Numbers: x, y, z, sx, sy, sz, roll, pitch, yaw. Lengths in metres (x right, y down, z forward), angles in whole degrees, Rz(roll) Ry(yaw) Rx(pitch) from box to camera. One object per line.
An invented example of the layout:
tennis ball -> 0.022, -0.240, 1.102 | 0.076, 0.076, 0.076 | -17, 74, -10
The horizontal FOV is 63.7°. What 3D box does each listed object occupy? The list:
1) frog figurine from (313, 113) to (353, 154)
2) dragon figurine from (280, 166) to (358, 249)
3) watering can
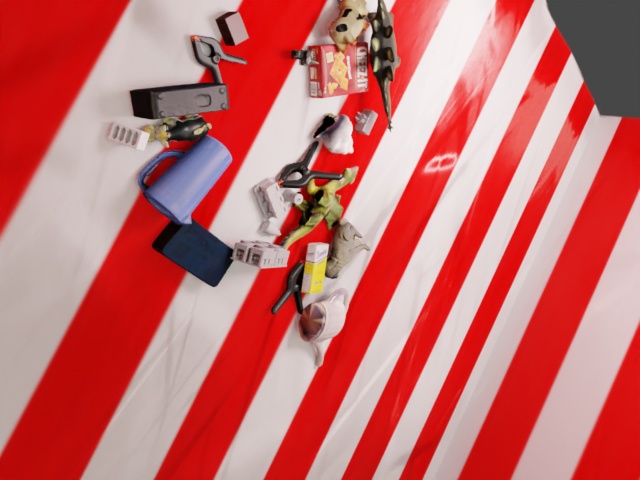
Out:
frog figurine -> 0.073, -0.343, 1.737 | 0.157, 0.121, 0.141 | 41, 46, -34
dragon figurine -> 0.005, -0.090, 1.790 | 0.241, 0.124, 0.409 | 23, 98, -53
watering can -> 0.008, 0.339, 1.930 | 0.224, 0.105, 0.345 | 7, 107, -54
